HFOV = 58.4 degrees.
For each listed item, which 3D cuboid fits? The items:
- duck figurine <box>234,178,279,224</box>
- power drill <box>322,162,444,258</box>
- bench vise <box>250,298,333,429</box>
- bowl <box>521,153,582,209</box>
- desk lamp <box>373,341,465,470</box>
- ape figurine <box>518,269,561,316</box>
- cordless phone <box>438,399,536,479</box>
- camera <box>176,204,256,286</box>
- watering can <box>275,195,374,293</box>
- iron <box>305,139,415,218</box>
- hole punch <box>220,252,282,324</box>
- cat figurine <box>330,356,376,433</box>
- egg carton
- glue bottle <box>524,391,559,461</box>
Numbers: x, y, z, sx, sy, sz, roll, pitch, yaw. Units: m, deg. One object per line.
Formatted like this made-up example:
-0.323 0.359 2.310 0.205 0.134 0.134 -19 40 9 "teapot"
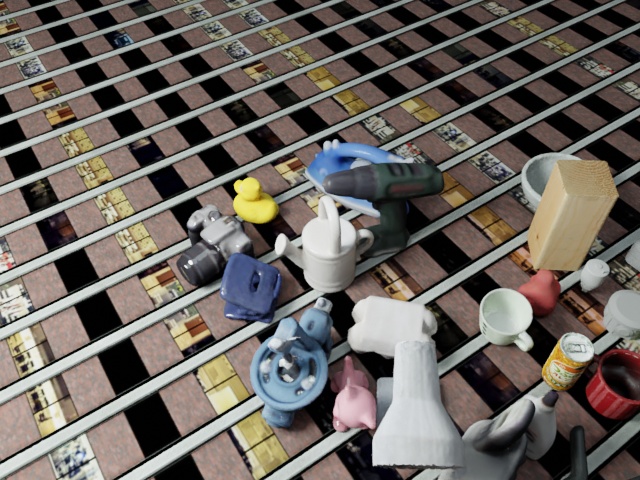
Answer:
-0.135 -0.088 1.184 0.104 0.086 0.078 26 56 21 "duck figurine"
0.116 -0.063 1.080 0.230 0.208 0.075 -14 52 -10 "power drill"
-0.044 0.161 0.891 0.121 0.220 0.207 4 51 4 "bench vise"
0.495 -0.100 1.191 0.167 0.075 0.167 0 51 1 "bowl"
0.131 0.251 0.819 0.118 0.214 0.203 1 51 2 "desk lamp"
0.398 0.087 1.027 0.077 0.092 0.076 4 51 4 "ape figurine"
0.237 0.299 0.796 0.094 0.185 0.148 27 56 22 "cordless phone"
-0.215 0.011 1.094 0.142 0.101 0.137 37 60 27 "camera"
0.010 0.005 1.035 0.173 0.194 0.100 -28 55 -20 "watering can"
0.081 -0.150 1.195 0.257 0.141 0.119 19 54 16 "iron"
-0.123 0.085 1.039 0.101 0.091 0.108 6 51 6 "hole punch"
0.051 0.243 0.889 0.067 0.118 0.127 -5 51 -3 "cat figurine"
0.126 0.156 0.990 0.150 0.069 0.107 8 51 8 "egg carton"
0.314 0.260 0.834 0.078 0.173 0.037 36 60 27 "glue bottle"
